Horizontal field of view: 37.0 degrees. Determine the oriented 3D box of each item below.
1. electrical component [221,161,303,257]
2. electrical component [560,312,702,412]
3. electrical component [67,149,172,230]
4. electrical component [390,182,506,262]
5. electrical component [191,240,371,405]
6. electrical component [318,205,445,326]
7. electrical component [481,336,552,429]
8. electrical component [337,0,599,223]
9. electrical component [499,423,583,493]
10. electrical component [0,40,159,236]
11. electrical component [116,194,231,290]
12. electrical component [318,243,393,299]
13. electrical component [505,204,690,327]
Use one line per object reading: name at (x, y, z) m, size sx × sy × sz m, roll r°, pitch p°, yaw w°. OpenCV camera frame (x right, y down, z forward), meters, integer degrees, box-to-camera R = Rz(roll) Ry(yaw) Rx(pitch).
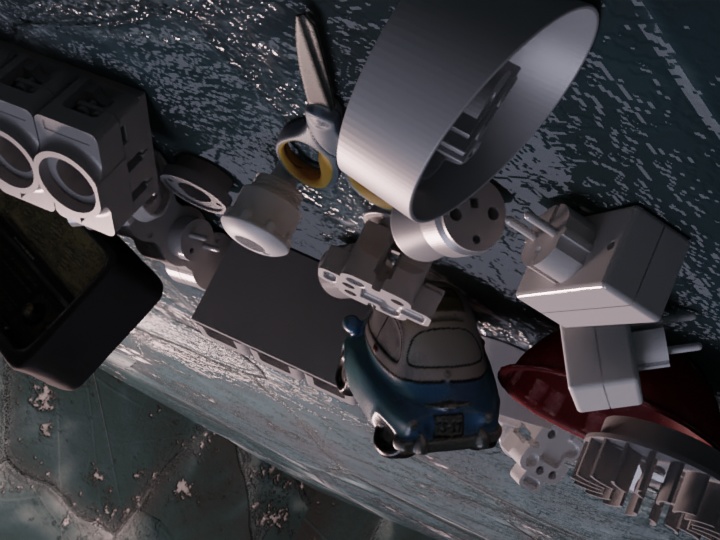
electrical component at (-0.056, -0.043, 0.686) m, size 0.048 × 0.062 × 0.048 m, roll 24°, pitch 165°, yaw 7°
electrical component at (0.159, 0.041, 0.627) m, size 0.077 × 0.065 × 0.047 m, roll -10°, pitch 154°, yaw 14°
electrical component at (-0.179, -0.064, 0.808) m, size 0.057 × 0.078 × 0.058 m, roll -3°, pitch 122°, yaw 22°
electrical component at (0.049, -0.028, 0.596) m, size 0.045 × 0.045 × 0.055 m, roll 32°, pitch 163°, yaw -21°
electrical component at (-0.052, 0.041, 0.906) m, size 0.150 × 0.089 × 0.061 m, roll 24°, pitch 165°, yaw 8°
electrical component at (0.021, -0.007, 0.690) m, size 0.078 × 0.057 × 0.058 m, roll 25°, pitch 165°, yaw 4°
electrical component at (0.123, 0.097, 0.906) m, size 0.099 × 0.064 × 0.099 m, roll 16°, pitch 175°, yaw 1°
electrical component at (0.037, -0.065, 0.400) m, size 0.064 × 0.099 × 0.099 m, roll 30°, pitch 166°, yaw 10°
electrical component at (0.162, 0.156, 0.985) m, size 0.058 × 0.078 × 0.057 m, roll 33°, pitch -176°, yaw -27°
electrical component at (-0.221, -0.092, 0.732) m, size 0.150 × 0.061 × 0.089 m, roll 21°, pitch 140°, yaw 17°
electrical component at (-0.149, -0.028, 0.905) m, size 0.074 × 0.052 × 0.138 m, roll 14°, pitch 160°, yaw 38°
electrical component at (0.000, 0.000, 0.780) m, size 0.040 × 0.040 × 0.078 m, roll 32°, pitch 164°, yaw -22°
electrical component at (0.110, -0.009, 0.556) m, size 0.076 × 0.047 × 0.083 m, roll 31°, pitch 164°, yaw -18°
